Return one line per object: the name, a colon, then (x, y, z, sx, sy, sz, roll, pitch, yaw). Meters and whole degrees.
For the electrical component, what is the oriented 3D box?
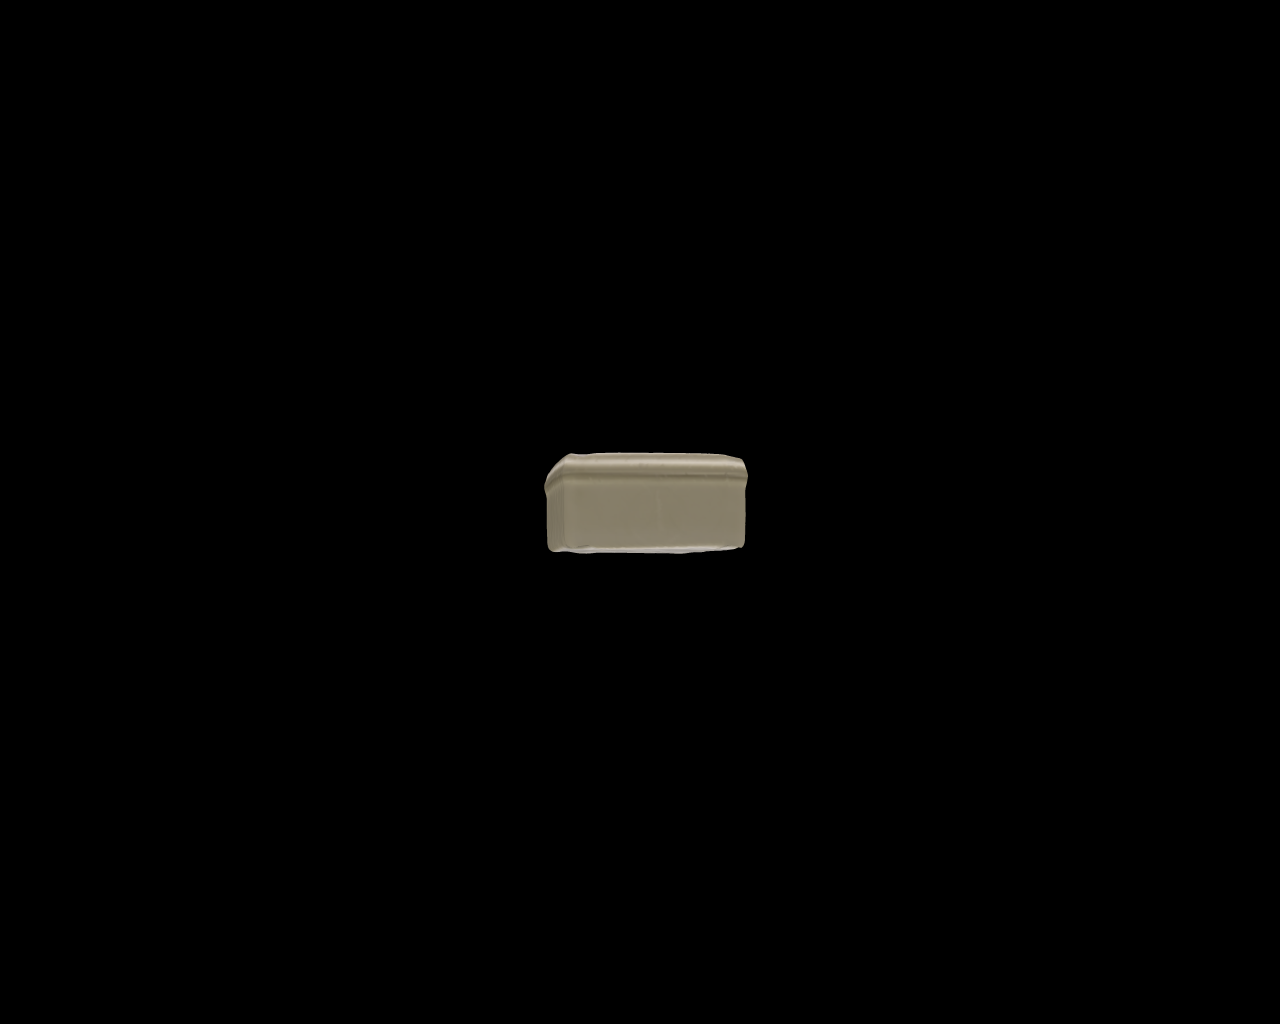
electrical component: (0.001, -0.003, 0.650, 0.109, 0.056, 0.108, 1, -3, -11)
